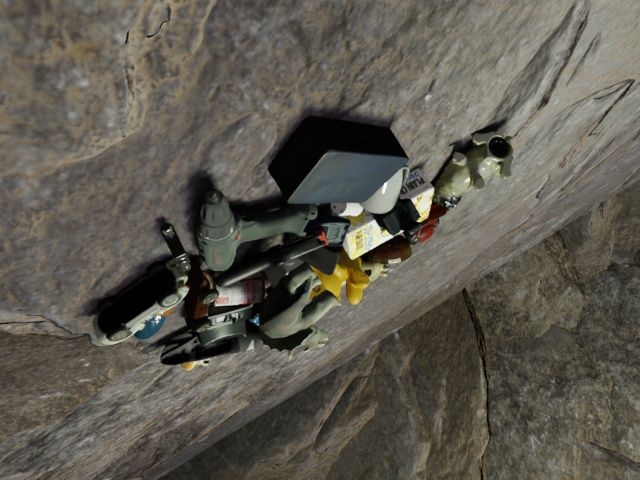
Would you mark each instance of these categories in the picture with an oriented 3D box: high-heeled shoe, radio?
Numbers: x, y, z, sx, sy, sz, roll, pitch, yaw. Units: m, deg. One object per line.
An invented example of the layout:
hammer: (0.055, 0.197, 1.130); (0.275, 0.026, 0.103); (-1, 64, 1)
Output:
high-heeled shoe: (-0.250, 0.244, 1.245); (0.249, 0.086, 0.145); (-8, -165, 31)
radio: (0.034, -0.125, 0.896); (0.229, 0.073, 0.131); (-4, 148, -48)

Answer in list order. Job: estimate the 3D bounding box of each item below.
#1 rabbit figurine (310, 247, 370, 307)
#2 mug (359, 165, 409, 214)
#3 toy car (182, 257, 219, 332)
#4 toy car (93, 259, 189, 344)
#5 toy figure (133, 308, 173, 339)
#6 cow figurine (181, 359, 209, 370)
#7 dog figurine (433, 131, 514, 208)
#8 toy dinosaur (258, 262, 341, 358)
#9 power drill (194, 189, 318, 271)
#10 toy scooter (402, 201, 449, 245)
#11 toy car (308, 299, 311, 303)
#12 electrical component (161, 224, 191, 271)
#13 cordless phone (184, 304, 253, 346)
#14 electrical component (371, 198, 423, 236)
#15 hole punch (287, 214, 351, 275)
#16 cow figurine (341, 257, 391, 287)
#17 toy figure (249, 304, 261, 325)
rabbit figurine: (0.046, 0.076, 1.305); (0.173, 0.162, 0.121); (-36, 156, -43)
mug: (0.129, -0.117, 1.038); (0.109, 0.081, 0.107); (-20, 150, -19)
toy car: (-0.231, 0.105, 1.033); (0.053, 0.089, 0.202); (-18, 155, -28)
toy car: (-0.315, 0.110, 0.944); (0.202, 0.073, 0.056); (-34, 156, 9)
toy figure: (-0.313, 0.131, 1.021); (0.058, 0.064, 0.154); (28, 124, -19)
cow figurine: (-0.282, 0.274, 1.391); (0.167, 0.068, 0.098); (-34, 165, 9)
dog figurine: (0.349, -0.160, 1.249); (0.172, 0.121, 0.190); (-24, 173, -12)
toy dinosaur: (-0.063, 0.149, 1.095); (0.192, 0.131, 0.404); (-44, 163, -3)
power drill: (-0.110, -0.031, 0.899); (0.207, 0.086, 0.232); (-24, 160, -29)
toy scooter: (0.273, -0.058, 1.386); (0.135, 0.075, 0.183); (-31, 156, 1)
toy car: (-0.054, 0.154, 1.376); (0.109, 0.103, 0.161); (-39, 160, 17)
electrical component: (-0.228, 0.012, 0.853); (0.021, 0.063, 0.094); (-26, 158, -14)
cordless phone: (-0.211, 0.132, 1.166); (0.146, 0.089, 0.184); (-11, 139, -31)
electrical component: (0.159, -0.045, 1.076); (0.075, 0.047, 0.119); (-34, -165, -2)
hole punch: (-0.002, -0.003, 1.100); (0.092, 0.116, 0.142); (-62, 175, -24)
cow figurine: (0.109, 0.079, 1.464); (0.127, 0.085, 0.195); (-33, 160, 22)
toy figure: (-0.165, 0.201, 1.342); (0.082, 0.089, 0.180); (11, 156, -4)
